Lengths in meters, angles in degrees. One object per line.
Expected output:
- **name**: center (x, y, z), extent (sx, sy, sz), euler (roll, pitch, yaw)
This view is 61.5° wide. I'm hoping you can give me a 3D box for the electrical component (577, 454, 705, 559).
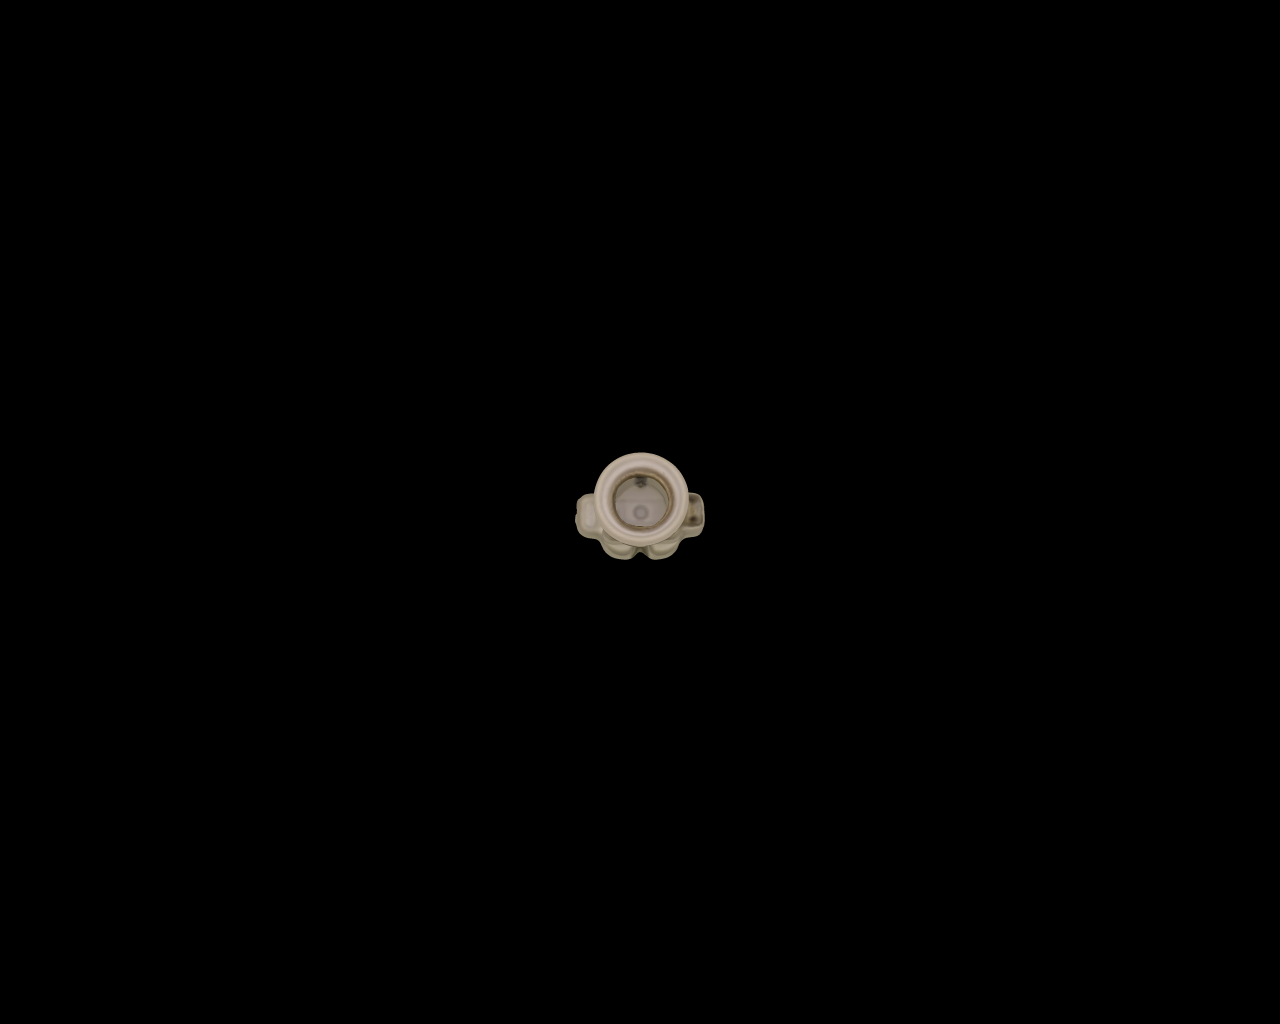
- **electrical component**: center (0.001, -0.003, 0.650), extent (0.078, 0.058, 0.057), euler (0, -13, 0)
